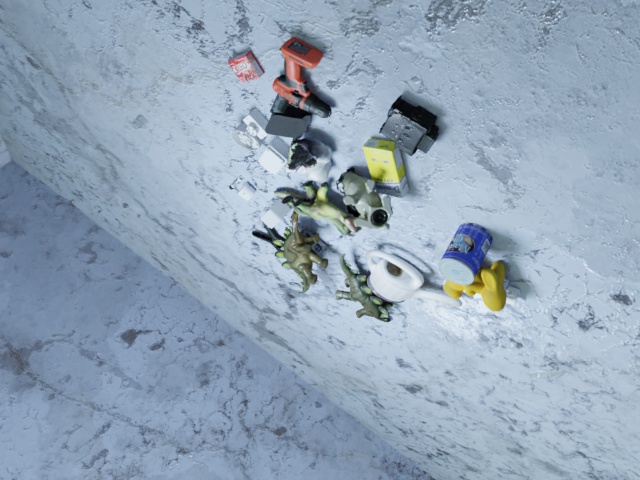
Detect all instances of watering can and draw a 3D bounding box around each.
[{"bbox_3d":[0.293,0.155,1.747,0.348,0.106,0.220,34,-28,6],"label":"watering can"}]

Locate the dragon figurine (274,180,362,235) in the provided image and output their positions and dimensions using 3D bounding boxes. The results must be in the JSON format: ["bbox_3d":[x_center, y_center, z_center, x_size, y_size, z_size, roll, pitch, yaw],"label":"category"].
[{"bbox_3d":[0.005,-0.087,1.733,0.240,0.123,0.412,44,-12,-25],"label":"dragon figurine"}]

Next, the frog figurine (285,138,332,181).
[{"bbox_3d":[-0.018,-0.239,1.538,0.136,0.124,0.159,-31,-17,28],"label":"frog figurine"}]
